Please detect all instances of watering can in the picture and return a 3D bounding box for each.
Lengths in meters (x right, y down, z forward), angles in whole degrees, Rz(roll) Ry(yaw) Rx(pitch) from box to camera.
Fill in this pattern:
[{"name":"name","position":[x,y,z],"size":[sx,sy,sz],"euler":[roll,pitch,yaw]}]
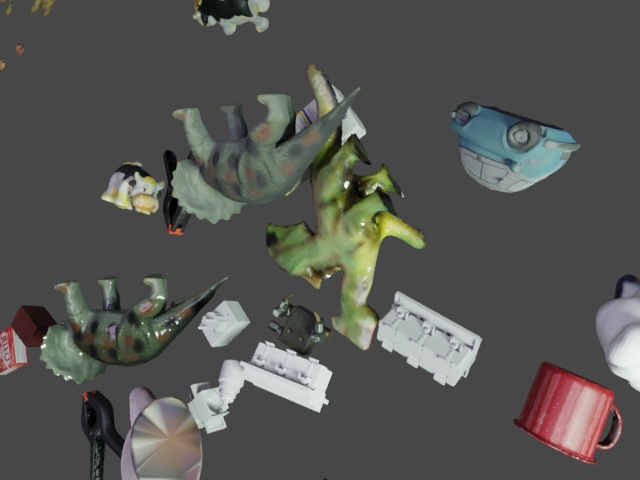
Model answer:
[{"name":"watering can","position":[-0.243,0.390,0.803],"size":[0.220,0.104,0.354],"euler":[-53,52,48]}]

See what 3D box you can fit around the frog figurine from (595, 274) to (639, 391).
[{"name":"frog figurine","position":[0.356,0.094,0.535],"size":[0.123,0.158,0.137],"euler":[26,94,27]}]

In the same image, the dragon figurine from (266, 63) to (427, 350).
[{"name":"dragon figurine","position":[0.002,-0.039,0.774],"size":[0.240,0.122,0.416],"euler":[-35,70,25]}]
